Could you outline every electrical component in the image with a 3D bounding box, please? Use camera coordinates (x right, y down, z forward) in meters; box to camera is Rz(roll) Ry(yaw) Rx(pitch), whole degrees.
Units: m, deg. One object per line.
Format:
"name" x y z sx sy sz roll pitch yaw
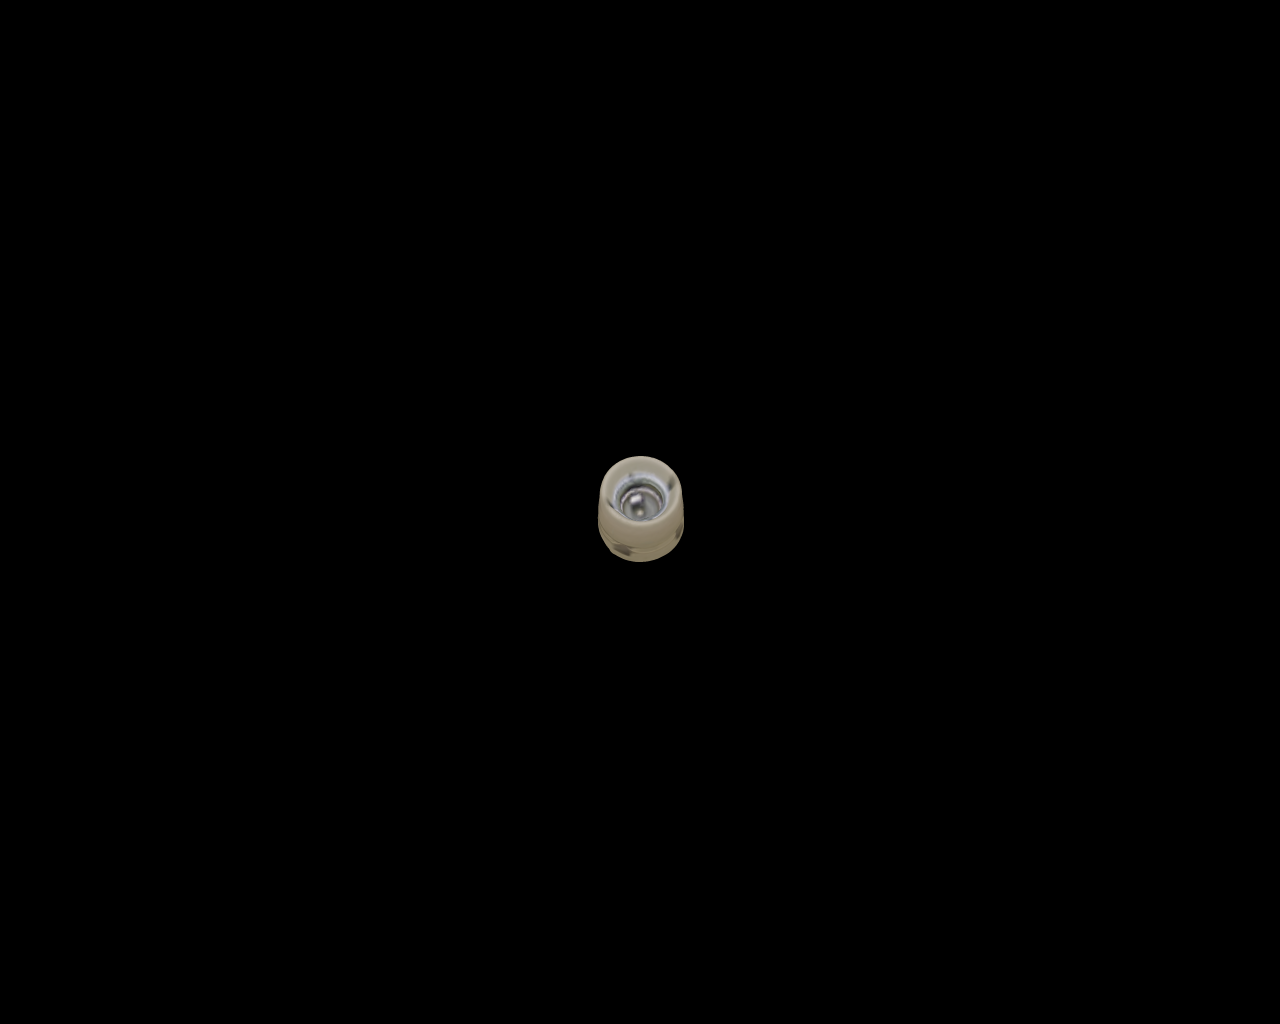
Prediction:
"electrical component" 0.001 -0.003 0.650 0.055 0.055 0.047 0 -27 0
